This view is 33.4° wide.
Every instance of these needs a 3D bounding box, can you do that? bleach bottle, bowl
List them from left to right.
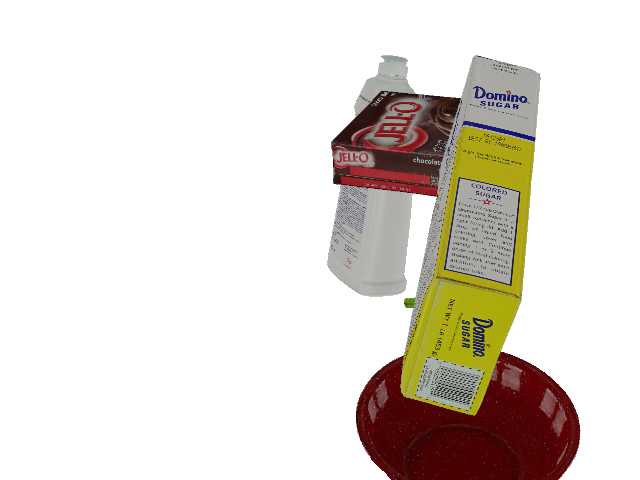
[{"bbox_3d":[0.066,-0.073,1.161,0.068,0.251,0.103,-3,23,-29],"label":"bleach bottle"},{"bbox_3d":[0.106,0.149,0.788,0.162,0.055,0.162,-1,36,0],"label":"bowl"}]

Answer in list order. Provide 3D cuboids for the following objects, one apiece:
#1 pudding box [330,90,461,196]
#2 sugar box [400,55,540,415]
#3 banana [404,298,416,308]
[{"bbox_3d":[0.068,-0.073,0.783,0.090,0.039,0.113,9,28,20],"label":"pudding box"},{"bbox_3d":[0.081,-0.008,0.557,0.048,0.176,0.093,15,-44,4],"label":"sugar box"},{"bbox_3d":[0.141,0.114,1.110,0.069,0.037,0.198,-25,31,6],"label":"banana"}]
